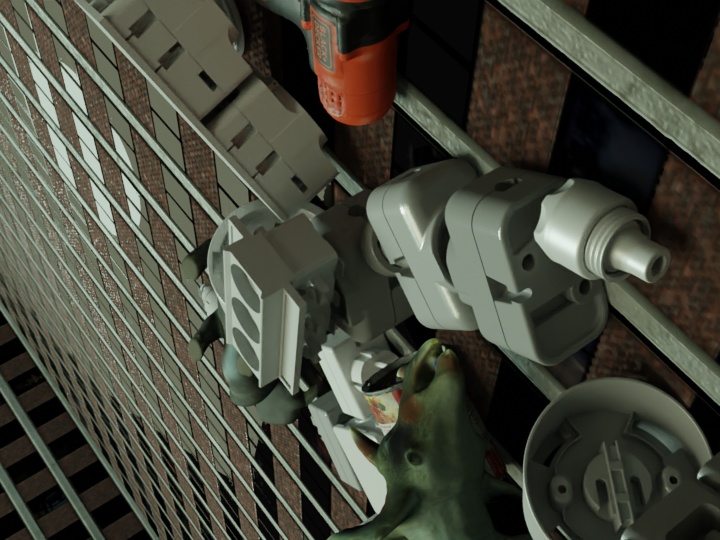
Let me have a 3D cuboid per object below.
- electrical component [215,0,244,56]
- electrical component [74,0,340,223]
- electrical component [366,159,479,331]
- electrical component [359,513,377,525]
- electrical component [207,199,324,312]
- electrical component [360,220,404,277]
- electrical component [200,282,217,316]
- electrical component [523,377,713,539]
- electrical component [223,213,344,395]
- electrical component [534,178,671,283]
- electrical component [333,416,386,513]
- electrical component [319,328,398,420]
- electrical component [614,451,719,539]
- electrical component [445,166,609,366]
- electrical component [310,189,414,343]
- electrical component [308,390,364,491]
[{"bbox_3d":[-0.125,-0.186,0.798,0.080,0.051,0.080,46,154,30],"label":"electrical component"},{"bbox_3d":[-0.100,-0.127,0.722,0.186,0.060,0.105,48,177,-34],"label":"electrical component"},{"bbox_3d":[0.053,-0.014,0.629,0.095,0.054,0.059,64,158,-10],"label":"electrical component"},{"bbox_3d":[0.028,0.231,0.969,0.044,0.065,0.044,46,154,31],"label":"electrical component"},{"bbox_3d":[-0.062,0.004,0.832,0.108,0.108,0.060,53,163,17],"label":"electrical component"},{"bbox_3d":[0.029,-0.019,0.685,0.045,0.045,0.055,63,158,-8],"label":"electrical component"},{"bbox_3d":[-0.143,0.038,1.127,0.078,0.040,0.040,41,151,39],"label":"electrical component"},{"bbox_3d":[0.133,0.114,0.564,0.099,0.099,0.064,49,162,24],"label":"electrical component"},{"bbox_3d":[-0.052,0.020,0.720,0.078,0.063,0.121,50,156,23],"label":"electrical component"},{"bbox_3d":[0.117,-0.015,0.507,0.062,0.043,0.043,35,148,44],"label":"electrical component"},{"bbox_3d":[0.032,0.160,0.895,0.099,0.048,0.100,64,158,-9],"label":"electrical component"},{"bbox_3d":[0.009,0.079,0.846,0.077,0.047,0.065,5,123,63],"label":"electrical component"},{"bbox_3d":[0.153,0.146,0.485,0.062,0.150,0.089,32,145,46],"label":"electrical component"},{"bbox_3d":[0.086,-0.004,0.571,0.059,0.054,0.095,22,137,56],"label":"electrical component"},{"bbox_3d":[0.000,0.000,0.751,0.054,0.059,0.095,37,149,43],"label":"electrical component"},{"bbox_3d":[-0.014,0.145,0.975,0.076,0.047,0.083,12,129,61],"label":"electrical component"}]
